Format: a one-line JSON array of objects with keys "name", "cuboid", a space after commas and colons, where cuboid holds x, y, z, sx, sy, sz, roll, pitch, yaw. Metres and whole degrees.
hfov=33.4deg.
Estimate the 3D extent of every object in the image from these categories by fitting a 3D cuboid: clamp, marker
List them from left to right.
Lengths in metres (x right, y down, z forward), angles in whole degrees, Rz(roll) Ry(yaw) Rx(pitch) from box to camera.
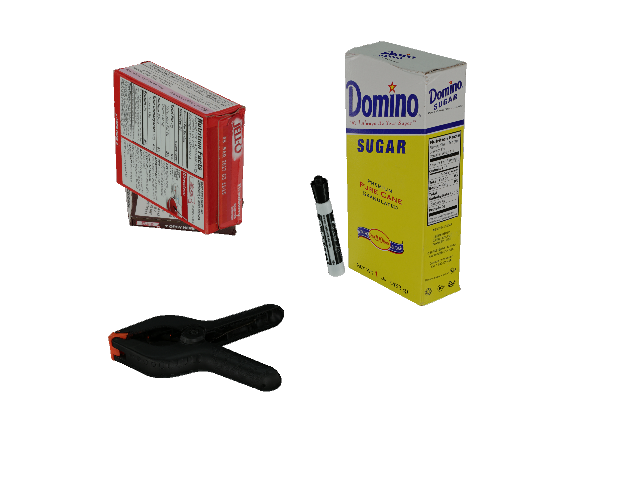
[{"name": "clamp", "cuboid": [-0.113, 0.095, 1.025, 0.171, 0.039, 0.120, 7, 26, 6]}, {"name": "marker", "cuboid": [0.008, -0.016, 1.175, 0.020, 0.121, 0.020, -9, 28, 5]}]

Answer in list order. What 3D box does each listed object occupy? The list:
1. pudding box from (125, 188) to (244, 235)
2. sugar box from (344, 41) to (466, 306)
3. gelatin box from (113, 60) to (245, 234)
[{"name": "pudding box", "cuboid": [-0.115, -0.052, 0.882, 0.090, 0.039, 0.113, 4, 35, -15]}, {"name": "sugar box", "cuboid": [0.060, -0.050, 0.783, 0.048, 0.176, 0.093, -20, 28, -31]}, {"name": "gelatin box", "cuboid": [-0.081, -0.054, 0.609, 0.089, 0.073, 0.030, 28, 37, 37]}]
